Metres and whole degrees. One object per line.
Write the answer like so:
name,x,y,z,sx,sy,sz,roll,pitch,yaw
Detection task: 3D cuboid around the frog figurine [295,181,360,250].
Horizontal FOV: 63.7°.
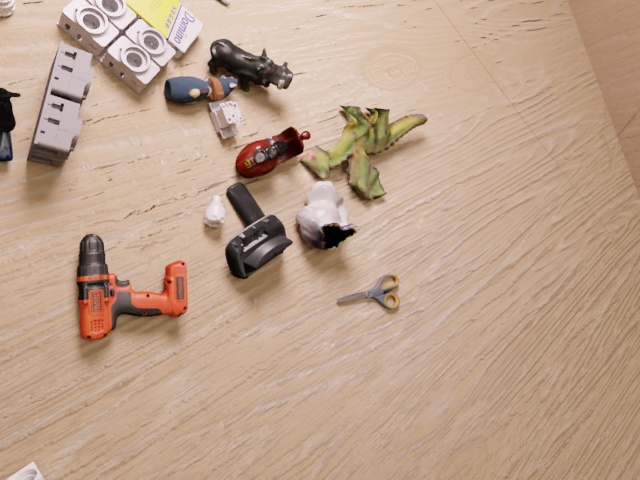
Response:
frog figurine,0.004,-0.060,1.197,0.138,0.120,0.162,-9,50,-28

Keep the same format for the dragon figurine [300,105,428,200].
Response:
dragon figurine,0.133,-0.224,1.327,0.411,0.123,0.241,-2,99,-34
